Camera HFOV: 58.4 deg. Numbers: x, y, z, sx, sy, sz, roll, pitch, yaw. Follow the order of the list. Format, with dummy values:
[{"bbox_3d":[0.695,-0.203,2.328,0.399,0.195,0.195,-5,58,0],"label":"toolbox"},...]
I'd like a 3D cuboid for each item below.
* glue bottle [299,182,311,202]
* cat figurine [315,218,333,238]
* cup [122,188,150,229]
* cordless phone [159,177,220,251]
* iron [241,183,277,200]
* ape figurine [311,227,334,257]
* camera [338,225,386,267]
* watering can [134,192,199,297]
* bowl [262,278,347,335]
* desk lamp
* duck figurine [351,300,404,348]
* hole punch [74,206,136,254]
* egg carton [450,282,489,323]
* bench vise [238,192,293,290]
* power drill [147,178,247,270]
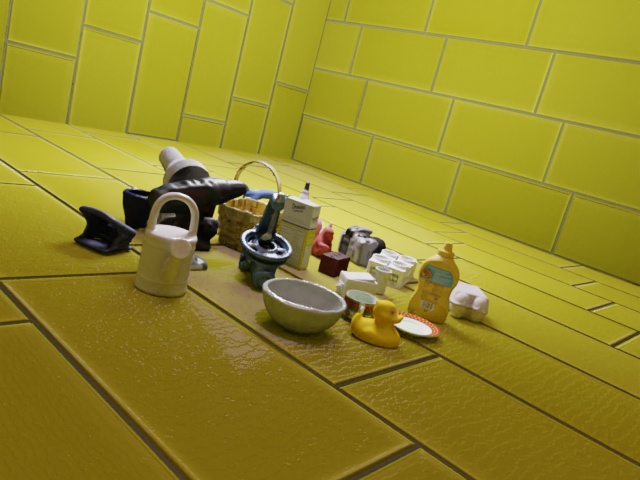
[{"bbox_3d":[-0.059,-0.109,1.906,0.077,0.173,0.037,24,16,35],"label":"glue bottle"},{"bbox_3d":[-0.010,-0.033,1.760,0.128,0.118,0.067,3,17,-42],"label":"cat figurine"},{"bbox_3d":[-0.457,-0.073,1.463,0.092,0.095,0.117,2,18,-45],"label":"cup"},{"bbox_3d":[-0.318,-0.074,1.422,0.148,0.185,0.093,2,18,-45],"label":"cordless phone"},{"bbox_3d":[-0.146,-0.089,1.791,0.259,0.141,0.118,8,14,-27],"label":"iron"},{"bbox_3d":[0.015,0.006,1.680,0.076,0.092,0.078,21,14,25],"label":"ape figurine"},{"bbox_3d":[0.146,0.015,1.771,0.137,0.101,0.142,8,15,-30],"label":"camera"},{"bbox_3d":[-0.283,0.006,1.098,0.172,0.194,0.101,25,16,39],"label":"watering can"},{"bbox_3d":[-0.037,0.136,1.099,0.167,0.075,0.167,14,13,-3],"label":"bowl"},{"bbox_3d":[-0.389,-0.130,1.516,0.118,0.213,0.202,4,17,-41],"label":"desk lamp"},{"bbox_3d":[0.118,0.161,1.148,0.104,0.086,0.077,17,13,7],"label":"duck figurine"},{"bbox_3d":[-0.470,-0.028,1.261,0.108,0.091,0.101,20,13,20],"label":"hole punch"},{"bbox_3d":[0.378,0.159,1.498,0.107,0.069,0.150,14,13,-4],"label":"egg carton"},{"bbox_3d":[-0.135,-0.017,1.312,0.122,0.220,0.206,6,16,-36],"label":"bench vise"},{"bbox_3d":[-0.279,-0.042,1.277,0.230,0.208,0.075,2,18,-45],"label":"power drill"}]
